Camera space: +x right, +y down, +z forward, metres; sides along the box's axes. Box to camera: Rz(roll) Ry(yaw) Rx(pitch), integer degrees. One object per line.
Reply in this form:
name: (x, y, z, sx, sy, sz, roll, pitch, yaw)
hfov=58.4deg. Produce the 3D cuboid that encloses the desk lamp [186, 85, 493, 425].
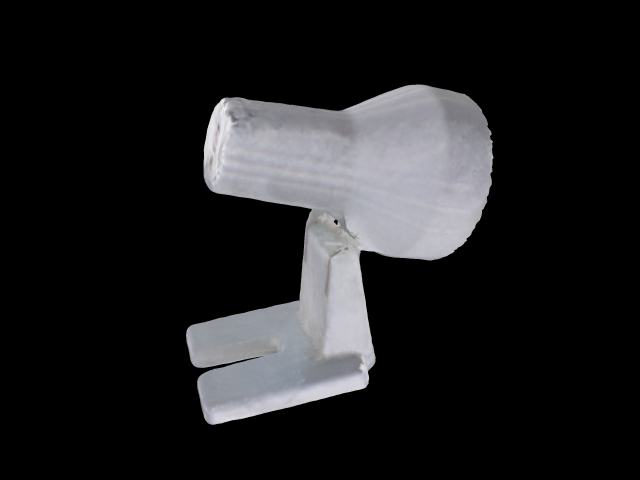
desk lamp: (0.004, 0.001, 0.400, 0.203, 0.214, 0.117, -11, 32, -18)
